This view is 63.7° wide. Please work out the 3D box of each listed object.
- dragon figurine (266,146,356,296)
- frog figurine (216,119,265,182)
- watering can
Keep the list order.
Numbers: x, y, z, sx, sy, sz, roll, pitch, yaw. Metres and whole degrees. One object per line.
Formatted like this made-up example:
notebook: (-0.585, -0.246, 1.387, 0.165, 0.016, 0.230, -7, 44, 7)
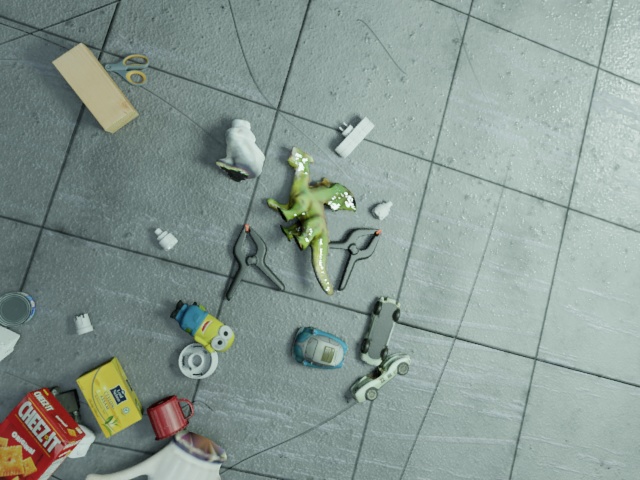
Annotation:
dragon figurine: (0.004, -0.073, 1.458, 0.245, 0.121, 0.410, -32, 91, -21)
frog figurine: (-0.205, -0.251, 1.417, 0.136, 0.122, 0.161, 32, 69, -43)
watering can: (-0.390, 0.593, 1.318, 0.345, 0.104, 0.226, 32, 81, -18)
